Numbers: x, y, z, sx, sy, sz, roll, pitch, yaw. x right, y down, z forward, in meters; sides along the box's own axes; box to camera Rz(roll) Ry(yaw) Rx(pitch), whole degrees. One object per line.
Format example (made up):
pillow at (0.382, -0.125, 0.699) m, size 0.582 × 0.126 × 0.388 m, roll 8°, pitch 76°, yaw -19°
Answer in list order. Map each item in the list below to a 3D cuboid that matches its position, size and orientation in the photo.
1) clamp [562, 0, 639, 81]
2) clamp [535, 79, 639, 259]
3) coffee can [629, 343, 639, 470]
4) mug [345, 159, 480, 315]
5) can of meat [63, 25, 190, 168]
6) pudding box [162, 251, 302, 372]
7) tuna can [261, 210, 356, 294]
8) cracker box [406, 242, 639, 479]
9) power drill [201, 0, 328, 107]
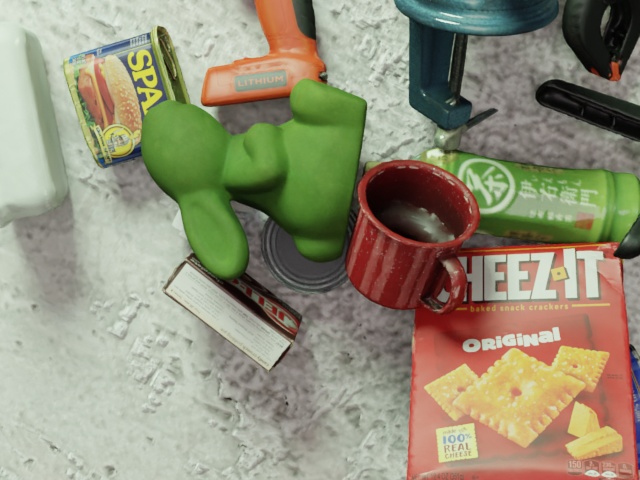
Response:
clamp at (0.215, -0.204, 0.828) m, size 0.120 × 0.039 × 0.171 m, roll -11°, pitch 118°, yaw -20°
clamp at (0.283, -0.080, 0.852) m, size 0.209 × 0.036 × 0.164 m, roll -17°, pitch 64°, yaw -19°
coffee can at (0.201, 0.152, 0.882) m, size 0.140 × 0.103 × 0.103 m, roll -15°, pitch 97°, yaw 5°
mug at (0.072, 0.007, 0.807) m, size 0.093 × 0.082 × 0.117 m, roll -18°, pitch 54°, yaw -29°
can of meat at (-0.156, -0.116, 0.884) m, size 0.084 × 0.057 × 0.102 m, roll -15°, pitch 97°, yaw 7°
pudding box at (-0.070, 0.054, 0.887) m, size 0.113 × 0.090 × 0.039 m, roll 36°, pitch 98°, yaw -2°
tuna can at (-0.006, 0.001, 0.904) m, size 0.086 × 0.033 × 0.086 m, roll 0°, pitch 98°, yaw 3°
cracker box at (0.154, 0.105, 0.817) m, size 0.164 × 0.213 × 0.072 m, roll -2°, pitch 143°, yaw 13°
power drill at (-0.070, -0.205, 0.866) m, size 0.184 × 0.057 × 0.188 m, roll -5°, pitch 98°, yaw 3°
